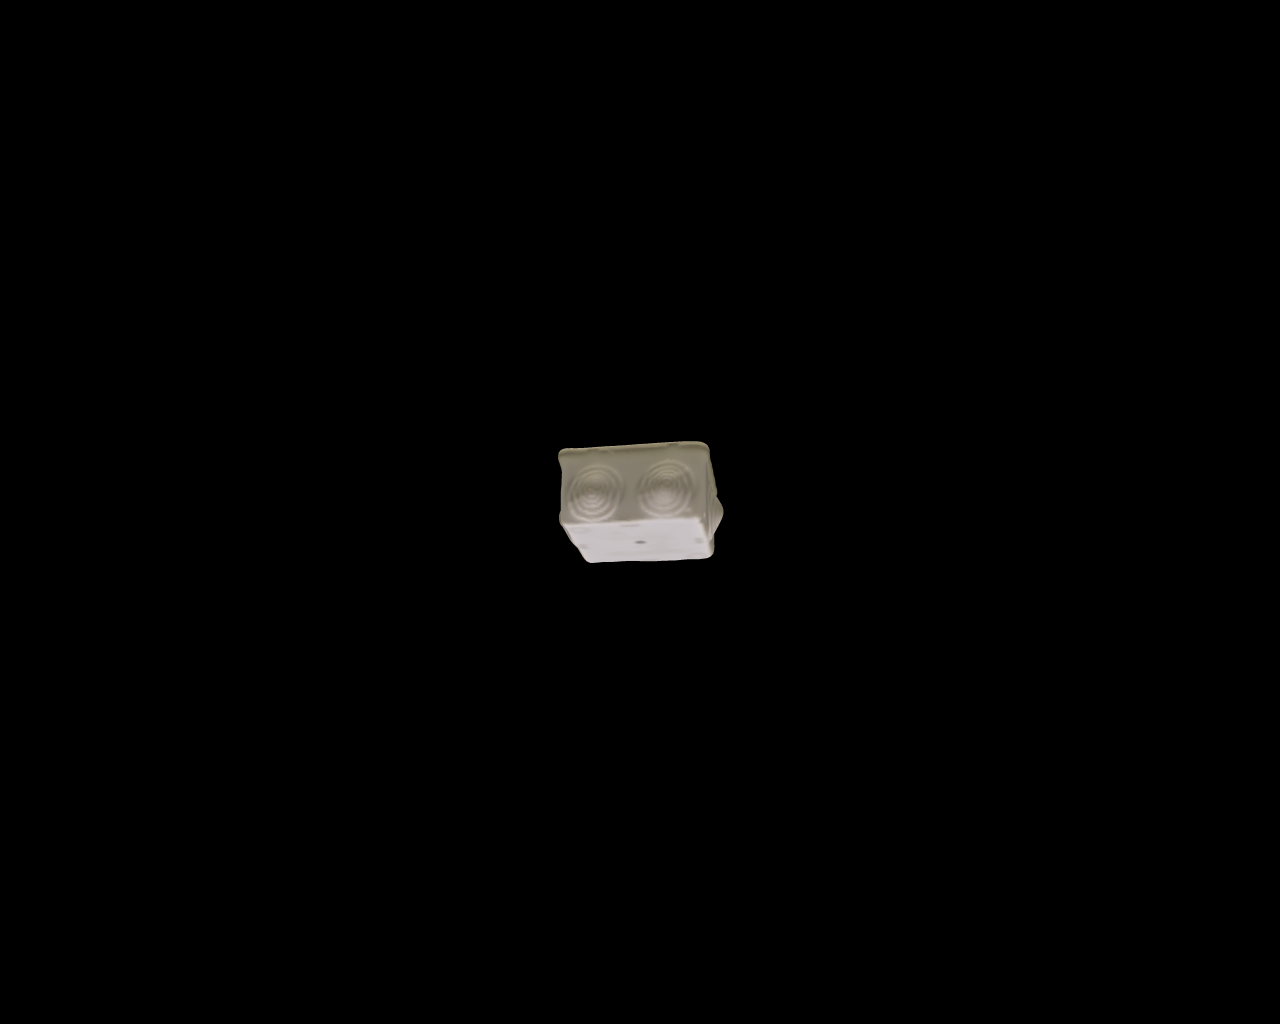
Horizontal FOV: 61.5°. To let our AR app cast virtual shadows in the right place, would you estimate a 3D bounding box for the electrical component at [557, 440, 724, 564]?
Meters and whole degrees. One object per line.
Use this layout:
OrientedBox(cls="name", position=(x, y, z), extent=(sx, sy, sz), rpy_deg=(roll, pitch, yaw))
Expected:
OrientedBox(cls="electrical component", position=(0.001, -0.003, 0.650), extent=(0.100, 0.048, 0.099), rpy_deg=(-2, -19, 7))
